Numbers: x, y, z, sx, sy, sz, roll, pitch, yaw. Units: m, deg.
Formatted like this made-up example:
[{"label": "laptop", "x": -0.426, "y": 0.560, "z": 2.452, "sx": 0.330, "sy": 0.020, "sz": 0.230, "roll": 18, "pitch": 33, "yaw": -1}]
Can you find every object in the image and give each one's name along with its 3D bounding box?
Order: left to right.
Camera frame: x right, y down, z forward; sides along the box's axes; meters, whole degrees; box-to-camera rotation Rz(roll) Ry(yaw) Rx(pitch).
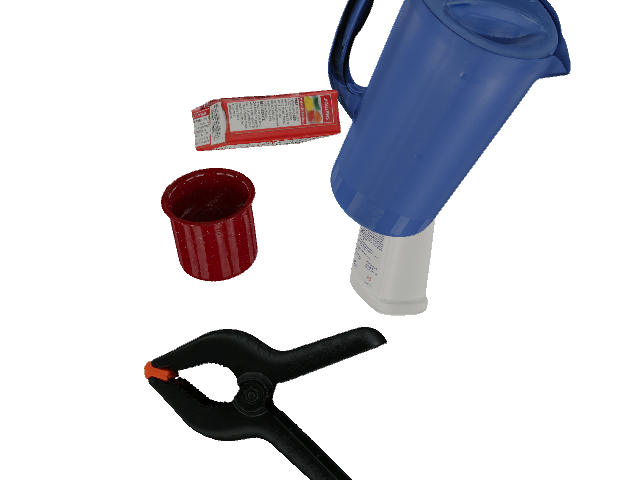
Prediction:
[{"label": "mug", "x": -0.116, "y": -0.018, "z": 1.077, "sx": 0.117, "sy": 0.081, "sz": 0.093, "roll": 27, "pitch": 50, "yaw": 33}, {"label": "gelatin box", "x": -0.036, "y": -0.075, "z": 0.668, "sx": 0.073, "sy": 0.030, "sz": 0.089, "roll": -7, "pitch": 4, "yaw": -18}, {"label": "clamp", "x": -0.040, "y": 0.118, "z": 0.754, "sx": 0.171, "sy": 0.120, "sz": 0.039, "roll": 2, "pitch": -7, "yaw": 13}, {"label": "bleach bottle", "x": 0.090, "y": -0.053, "z": 1.137, "sx": 0.068, "sy": 0.251, "sz": 0.103, "roll": -1, "pitch": 23, "yaw": -24}, {"label": "pitcher", "x": 0.088, "y": -0.122, "z": 0.935, "sx": 0.144, "sy": 0.149, "sz": 0.243, "roll": -8, "pitch": -36, "yaw": -32}]
